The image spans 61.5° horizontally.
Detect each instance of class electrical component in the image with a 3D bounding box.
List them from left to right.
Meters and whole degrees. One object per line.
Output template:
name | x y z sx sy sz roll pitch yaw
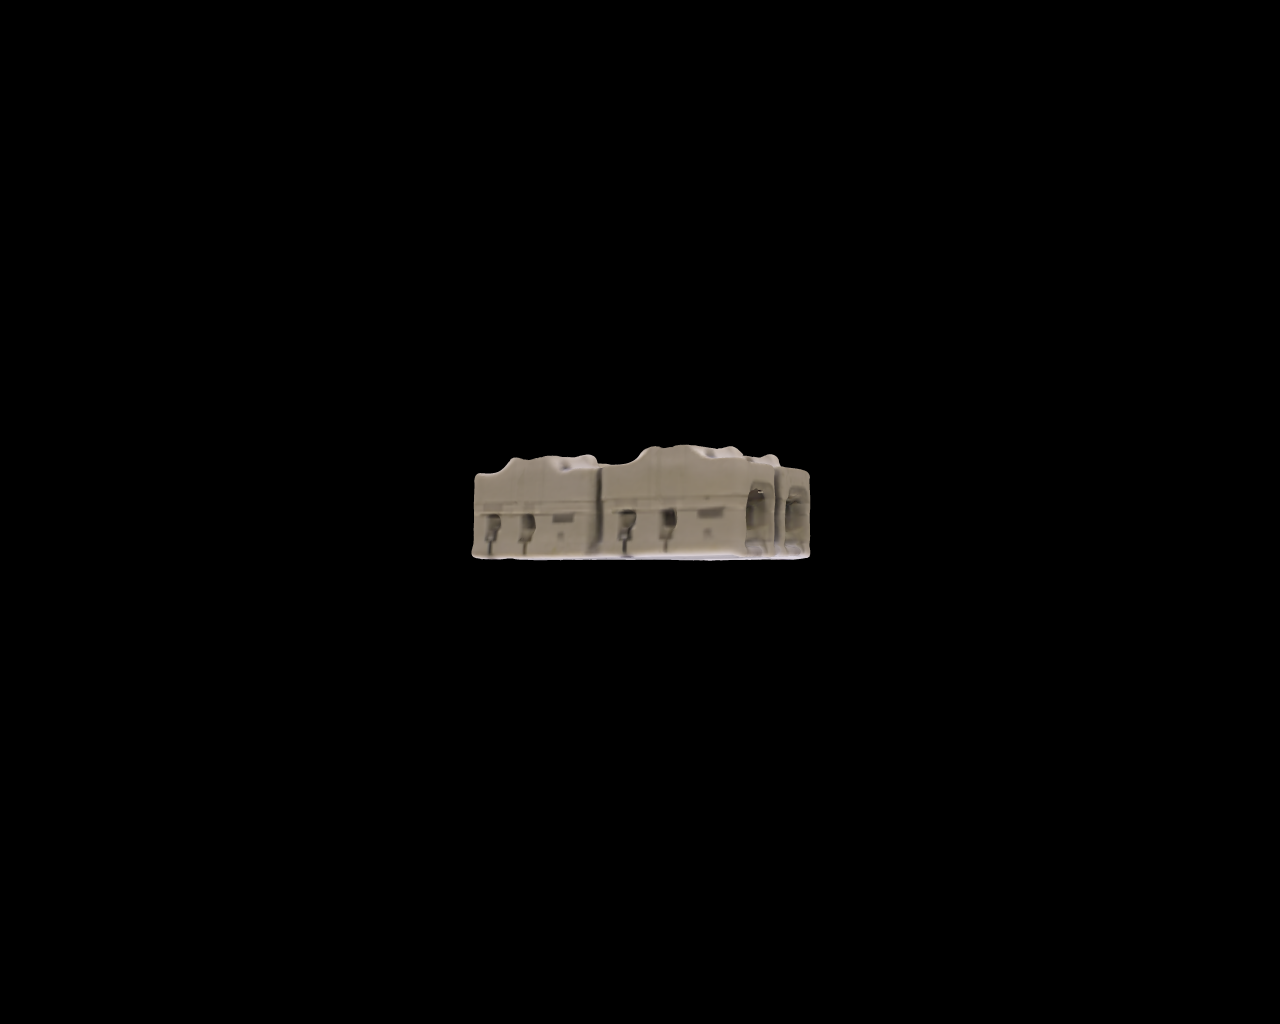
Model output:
electrical component | 0.001 -0.003 0.650 0.186 0.060 0.105 -2 -3 31
